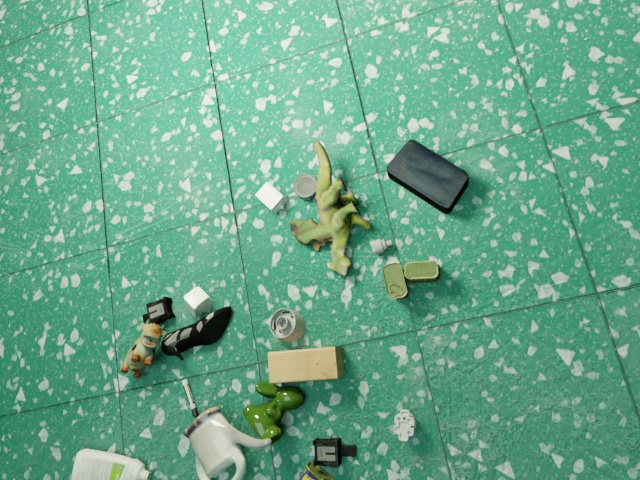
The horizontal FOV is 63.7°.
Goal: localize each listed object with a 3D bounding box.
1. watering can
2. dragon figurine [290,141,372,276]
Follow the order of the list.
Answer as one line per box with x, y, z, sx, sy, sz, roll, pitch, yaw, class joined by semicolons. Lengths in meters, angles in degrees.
-0.277;0.585;1.493;0.104;0.227;0.342;-6;-37;-54;watering can
0.005;-0.081;1.602;0.241;0.414;0.122;-33;-15;16;dragon figurine
